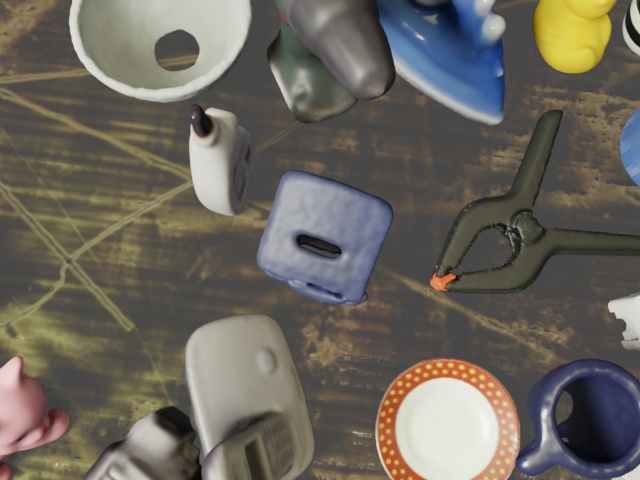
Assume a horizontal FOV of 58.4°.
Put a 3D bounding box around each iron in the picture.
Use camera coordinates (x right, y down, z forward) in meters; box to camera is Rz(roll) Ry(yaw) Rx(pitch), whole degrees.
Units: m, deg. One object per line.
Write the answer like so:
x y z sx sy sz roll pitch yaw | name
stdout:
0.108 -0.234 0.532 0.119 0.141 0.258 -36 82 -7 | iron

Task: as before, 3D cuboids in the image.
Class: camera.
-0.129 0.231 0.464 0.136 0.101 0.143 36 81 6 | camera

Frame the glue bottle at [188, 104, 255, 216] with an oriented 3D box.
-0.087 -0.075 0.484 0.037 0.173 0.078 14 80 2 | glue bottle

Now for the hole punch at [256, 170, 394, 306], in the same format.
0.005 0.002 0.513 0.108 0.091 0.101 19 80 3 | hole punch

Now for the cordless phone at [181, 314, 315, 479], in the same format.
-0.061 0.130 0.440 0.094 0.185 0.147 -19 80 -4 | cordless phone

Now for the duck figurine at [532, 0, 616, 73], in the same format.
0.259 -0.225 0.561 0.077 0.086 0.104 0 79 -1 | duck figurine

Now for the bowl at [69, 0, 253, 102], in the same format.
-0.145 -0.202 0.556 0.167 0.075 0.167 0 80 -1 | bowl

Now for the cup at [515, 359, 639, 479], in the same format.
0.205 0.155 0.486 0.118 0.095 0.091 -34 82 -7 | cup

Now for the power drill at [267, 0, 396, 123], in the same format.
-0.004 -0.184 0.487 0.075 0.208 0.229 -24 81 -5 | power drill

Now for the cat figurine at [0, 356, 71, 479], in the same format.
-0.268 0.155 0.467 0.128 0.118 0.067 -43 83 -8 | cat figurine
